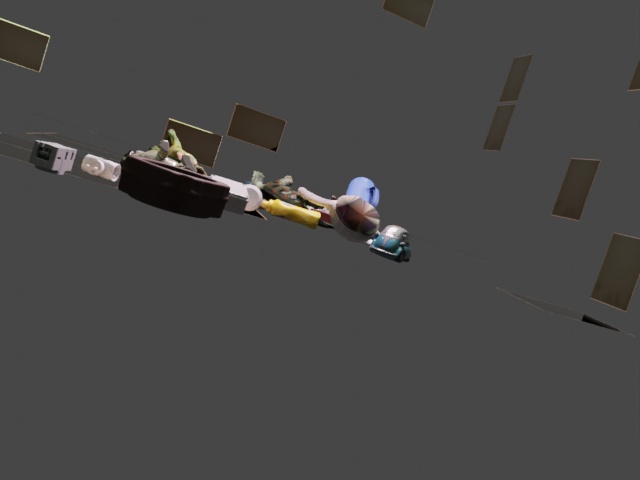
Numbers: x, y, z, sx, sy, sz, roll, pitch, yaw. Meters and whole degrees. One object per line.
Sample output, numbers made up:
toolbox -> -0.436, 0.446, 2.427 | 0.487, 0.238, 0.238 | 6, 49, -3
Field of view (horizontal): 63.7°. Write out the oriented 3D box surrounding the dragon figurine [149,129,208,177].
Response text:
dragon figurine -> -0.543, -0.300, 2.046 | 0.242, 0.123, 0.408 | 44, -10, -3

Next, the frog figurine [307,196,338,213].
frog figurine -> 0.006, -0.102, 2.025 | 0.158, 0.122, 0.138 | -18, 2, 19

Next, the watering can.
watering can -> 0.071, -0.084, 1.657 | 0.348, 0.105, 0.222 | 36, -14, 4
